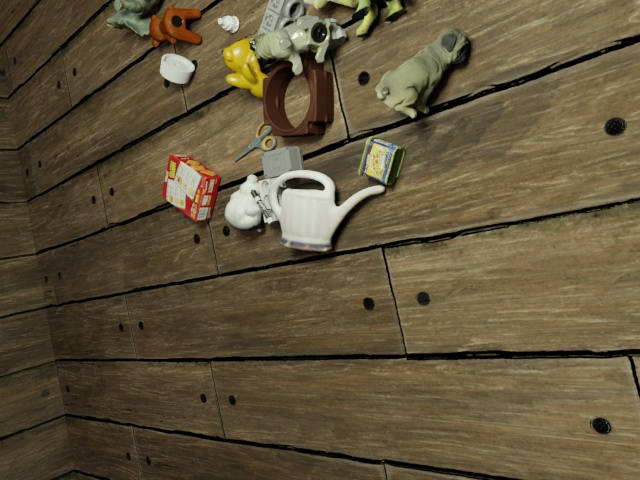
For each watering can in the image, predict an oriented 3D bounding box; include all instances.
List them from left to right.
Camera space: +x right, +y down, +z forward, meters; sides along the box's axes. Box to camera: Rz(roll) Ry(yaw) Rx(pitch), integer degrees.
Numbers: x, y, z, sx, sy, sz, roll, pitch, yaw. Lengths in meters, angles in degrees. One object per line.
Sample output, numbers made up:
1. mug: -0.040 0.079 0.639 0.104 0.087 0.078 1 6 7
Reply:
1. watering can: 0.004 -0.069 1.379 0.348 0.105 0.222 10 103 29

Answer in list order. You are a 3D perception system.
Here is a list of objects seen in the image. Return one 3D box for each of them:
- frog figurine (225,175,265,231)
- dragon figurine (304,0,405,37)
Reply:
1. frog figurine: -0.222 -0.112 1.553 0.140 0.123 0.156 49 138 47
2. dragon figurine: 0.137 -0.638 1.206 0.406 0.122 0.246 -21 74 31
